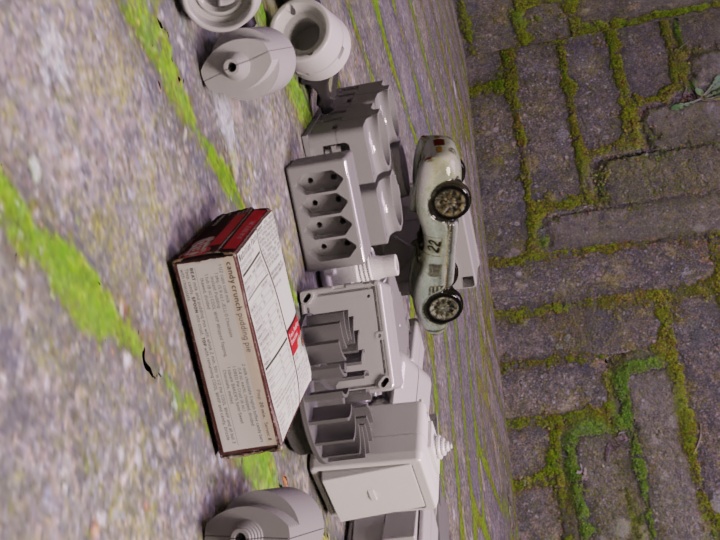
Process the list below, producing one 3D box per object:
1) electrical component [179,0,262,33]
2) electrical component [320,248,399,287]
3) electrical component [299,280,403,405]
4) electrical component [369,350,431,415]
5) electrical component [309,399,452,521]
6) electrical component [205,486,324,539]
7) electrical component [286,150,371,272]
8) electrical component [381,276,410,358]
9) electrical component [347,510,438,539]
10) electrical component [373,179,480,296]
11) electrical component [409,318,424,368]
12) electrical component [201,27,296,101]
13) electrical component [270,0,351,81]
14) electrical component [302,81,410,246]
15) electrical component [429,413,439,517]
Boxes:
[{"bbox_3d":[-0.081,-0.168,0.621,0.055,0.048,0.066,-97,173,-54],"label":"electrical component"},{"bbox_3d":[0.000,0.000,0.874,0.048,0.062,0.048,-8,90,-80],"label":"electrical component"},{"bbox_3d":[-0.004,0.059,0.805,0.061,0.062,0.096,19,63,-79],"label":"electrical component"},{"bbox_3d":[0.018,0.114,0.855,0.059,0.054,0.095,43,45,-47],"label":"electrical component"},{"bbox_3d":[0.018,0.137,0.764,0.061,0.096,0.061,-84,162,-46],"label":"electrical component"},{"bbox_3d":[-0.049,0.134,0.549,0.081,0.043,0.043,38,44,-75],"label":"electrical component"},{"bbox_3d":[-0.021,-0.050,0.843,0.075,0.047,0.083,-64,144,-72],"label":"electrical component"},{"bbox_3d":[0.013,0.052,0.939,0.099,0.048,0.099,-87,165,-47],"label":"electrical component"},{"bbox_3d":[0.025,0.215,0.834,0.096,0.062,0.061,-81,159,-60],"label":"electrical component"},{"bbox_3d":[0.062,-0.033,1.112,0.056,0.109,0.108,-77,156,-57],"label":"electrical component"},{"bbox_3d":[0.038,0.101,1.041,0.083,0.047,0.075,-77,156,-64],"label":"electrical component"},{"bbox_3d":[-0.068,-0.126,0.656,0.081,0.043,0.043,-59,140,-74],"label":"electrical component"},{"bbox_3d":[-0.040,-0.179,0.830,0.047,0.055,0.055,17,65,-75],"label":"electrical component"},{"bbox_3d":[0.003,-0.099,0.976,0.186,0.060,0.105,-73,153,-67],"label":"electrical component"},{"bbox_3d":[0.050,0.185,0.991,0.099,0.064,0.099,-9,90,-80],"label":"electrical component"}]
